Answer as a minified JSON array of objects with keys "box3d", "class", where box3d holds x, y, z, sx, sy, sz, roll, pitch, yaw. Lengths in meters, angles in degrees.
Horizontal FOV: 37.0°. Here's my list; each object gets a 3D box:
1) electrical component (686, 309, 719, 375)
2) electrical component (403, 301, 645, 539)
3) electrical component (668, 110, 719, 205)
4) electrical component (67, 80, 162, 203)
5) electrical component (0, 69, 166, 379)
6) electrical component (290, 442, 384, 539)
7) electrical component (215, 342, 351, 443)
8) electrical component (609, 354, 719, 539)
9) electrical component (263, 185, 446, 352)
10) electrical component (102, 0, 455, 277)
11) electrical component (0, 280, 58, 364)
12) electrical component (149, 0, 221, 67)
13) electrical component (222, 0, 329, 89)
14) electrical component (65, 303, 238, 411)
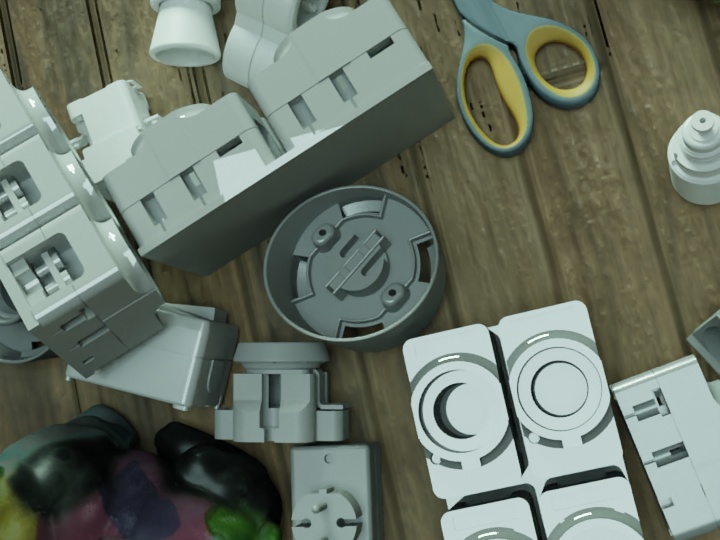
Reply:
[{"box3d":[0.246,0.058,0.575,0.063,0.078,0.121,-37,77,-17],"class":"electrical component"},{"box3d":[0.096,0.120,0.601,0.105,0.060,0.186,-14,81,10],"class":"electrical component"},{"box3d":[0.192,-0.066,0.597,0.040,0.078,0.040,-6,69,17],"class":"electrical component"},{"box3d":[-0.152,-0.082,0.683,0.081,0.042,0.063,-23,78,7],"class":"electrical component"},{"box3d":[-0.173,-0.027,0.599,0.062,0.089,0.150,-32,69,-7],"class":"electrical component"},{"box3d":[-0.016,0.142,0.613,0.047,0.076,0.083,-3,83,11],"class":"electrical component"},{"box3d":[-0.046,0.071,0.637,0.078,0.058,0.057,-1,86,12],"class":"electrical component"},{"box3d":[0.181,0.096,0.592,0.056,0.050,0.089,-22,80,8],"class":"electrical component"},{"box3d":[0.000,0.000,0.629,0.099,0.064,0.099,-5,72,16],"class":"electrical component"},{"box3d":[-0.045,-0.076,0.628,0.186,0.105,0.060,-32,79,6],"class":"electrical component"},{"box3d":[-0.210,0.010,0.685,0.099,0.064,0.099,2,97,17],"class":"electrical component"},{"box3d":[-0.111,-0.161,0.682,0.045,0.045,0.055,-2,83,11],"class":"electrical component"},{"box3d":[-0.059,-0.175,0.642,0.074,0.052,0.138,27,127,13],"class":"electrical component"},{"box3d":[-0.130,0.045,0.654,0.096,0.062,0.061,12,86,12],"class":"electrical component"}]
